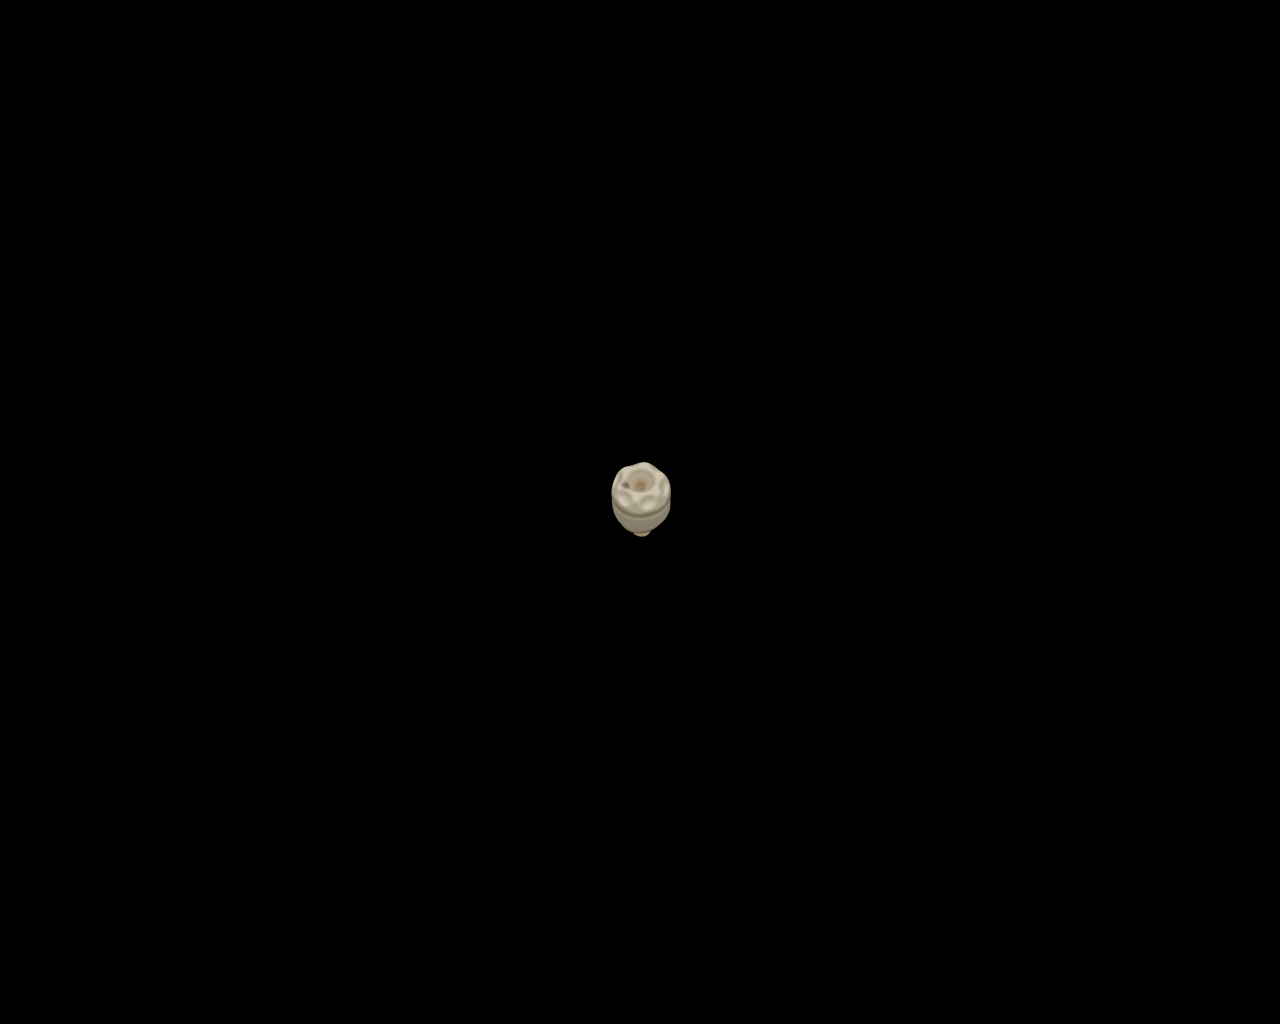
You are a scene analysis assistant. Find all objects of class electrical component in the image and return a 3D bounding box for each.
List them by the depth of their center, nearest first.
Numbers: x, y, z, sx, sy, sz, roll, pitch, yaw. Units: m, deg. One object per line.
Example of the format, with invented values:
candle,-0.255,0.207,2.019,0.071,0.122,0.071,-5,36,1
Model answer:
electrical component,0.001,-0.003,0.650,0.035,0.035,0.061,0,-32,0
